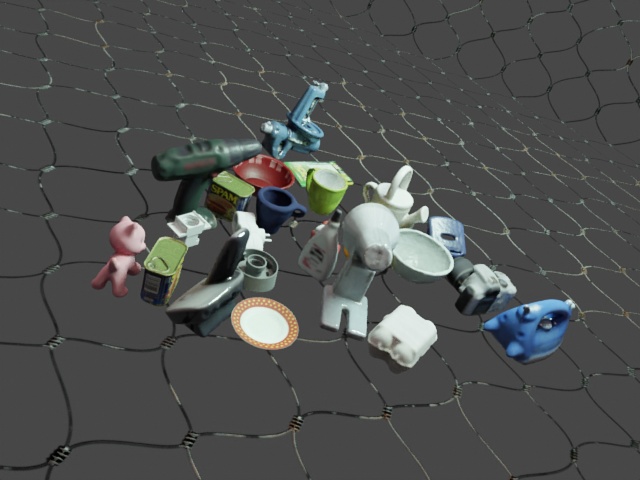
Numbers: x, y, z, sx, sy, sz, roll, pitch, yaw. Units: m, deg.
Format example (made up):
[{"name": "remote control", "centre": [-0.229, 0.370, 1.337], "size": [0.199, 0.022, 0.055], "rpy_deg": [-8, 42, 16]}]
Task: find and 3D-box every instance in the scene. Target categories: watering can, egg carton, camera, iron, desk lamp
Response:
[{"name": "watering can", "centre": [0.188, -0.096, 1.430], "size": [0.173, 0.194, 0.101], "rpy_deg": [23, 34, 1]}, {"name": "egg carton", "centre": [0.163, 0.194, 1.136], "size": [0.107, 0.069, 0.151], "rpy_deg": [36, 37, 18]}, {"name": "camera", "centre": [0.373, 0.097, 1.358], "size": [0.144, 0.101, 0.136], "rpy_deg": [-2, 42, -32]}, {"name": "iron", "centre": [0.496, 0.181, 1.278], "size": [0.259, 0.141, 0.118], "rpy_deg": [-5, 43, -34]}, {"name": "desk lamp", "centre": [0.086, 0.055, 1.153], "size": [0.118, 0.213, 0.203], "rpy_deg": [17, 35, -8]}]

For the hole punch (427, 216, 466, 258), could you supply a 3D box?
[{"name": "hole punch", "centre": [0.319, 0.003, 1.462], "size": [0.109, 0.091, 0.101], "rpy_deg": [9, 37, -18]}]

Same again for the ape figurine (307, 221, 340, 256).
[{"name": "ape figurine", "centre": [0.010, -0.002, 1.293], "size": [0.076, 0.092, 0.077], "rpy_deg": [-14, 48, -41]}]

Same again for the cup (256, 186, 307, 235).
[{"name": "cup", "centre": [-0.096, -0.057, 1.304], "size": [0.118, 0.095, 0.091], "rpy_deg": [18, 35, -7]}]

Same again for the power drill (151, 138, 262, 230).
[{"name": "power drill", "centre": [-0.245, -0.122, 1.207], "size": [0.230, 0.208, 0.075], "rpy_deg": [-8, 45, -37]}]

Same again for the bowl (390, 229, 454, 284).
[{"name": "bowl", "centre": [0.226, 0.051, 1.359], "size": [0.167, 0.074, 0.167], "rpy_deg": [15, 35, -11]}]

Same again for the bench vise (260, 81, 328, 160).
[{"name": "bench vise", "centre": [-0.057, -0.326, 1.577], "size": [0.121, 0.219, 0.208], "rpy_deg": [36, 37, 18]}]

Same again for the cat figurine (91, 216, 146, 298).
[{"name": "cat figurine", "centre": [-0.356, 0.019, 1.035], "size": [0.067, 0.118, 0.128], "rpy_deg": [18, 35, -7]}]

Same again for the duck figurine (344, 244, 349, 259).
[{"name": "duck figurine", "centre": [0.103, 0.000, 1.349], "size": [0.077, 0.086, 0.105], "rpy_deg": [27, 35, 6]}]

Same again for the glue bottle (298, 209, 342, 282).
[{"name": "glue bottle", "centre": [0.011, 0.004, 1.213], "size": [0.078, 0.173, 0.037], "rpy_deg": [33, 36, 16]}]

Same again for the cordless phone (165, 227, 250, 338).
[{"name": "cordless phone", "centre": [-0.189, 0.065, 1.009], "size": [0.094, 0.185, 0.148], "rpy_deg": [29, 35, 9]}]
